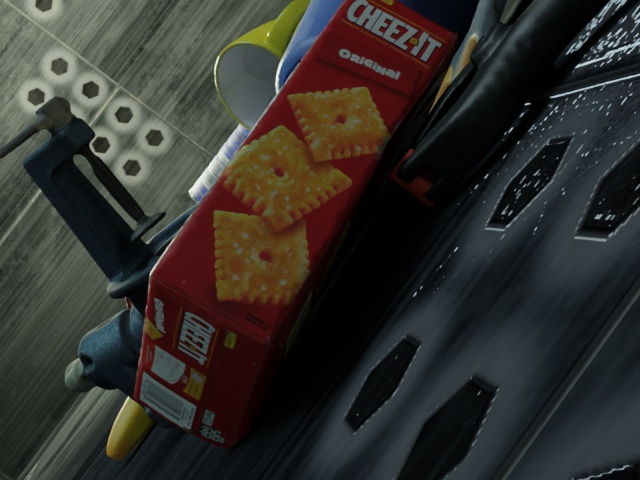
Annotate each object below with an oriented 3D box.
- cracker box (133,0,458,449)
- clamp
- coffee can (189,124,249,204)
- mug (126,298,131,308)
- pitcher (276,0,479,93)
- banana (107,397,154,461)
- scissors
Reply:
[{"bbox_3d":[-0.014,-0.008,0.581,0.213,0.072,0.164,-57,-6,-30],"label":"cracker box"},{"bbox_3d":[0.097,-0.090,0.506,0.171,0.039,0.120,-57,2,1],"label":"clamp"},{"bbox_3d":[-0.059,-0.078,1.147,0.140,0.102,0.103,-52,7,10],"label":"coffee can"},{"bbox_3d":[-0.131,0.053,1.103,0.082,0.093,0.117,-44,-26,24],"label":"mug"},{"bbox_3d":[0.052,-0.168,0.835,0.145,0.149,0.242,-3,41,29],"label":"pitcher"},{"bbox_3d":[-0.132,0.113,0.969,0.198,0.037,0.069,-51,7,12],"label":"banana"},{"bbox_3d":[0.096,-0.132,0.640,0.096,0.016,0.201,126,166,-60],"label":"scissors"}]
